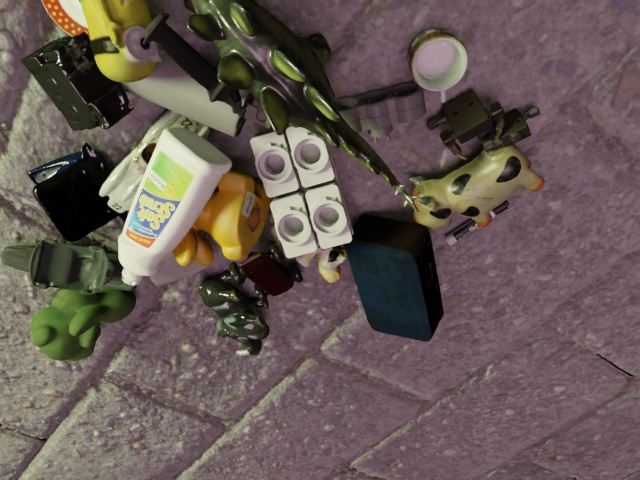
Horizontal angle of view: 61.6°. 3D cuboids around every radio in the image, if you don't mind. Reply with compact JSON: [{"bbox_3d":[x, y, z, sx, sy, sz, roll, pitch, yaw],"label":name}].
[{"bbox_3d":[0.133,0.070,0.928,0.131,0.073,0.229,9,136,32],"label":"radio"}]

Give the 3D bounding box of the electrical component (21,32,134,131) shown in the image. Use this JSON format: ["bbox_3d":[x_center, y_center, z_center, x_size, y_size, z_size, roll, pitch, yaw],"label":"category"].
[{"bbox_3d":[-0.328,-0.207,0.719,0.134,0.058,0.114,9,136,43],"label":"electrical component"}]

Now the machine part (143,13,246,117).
[{"bbox_3d":[-0.144,-0.204,0.633,0.039,0.084,0.138,-38,127,18],"label":"machine part"}]

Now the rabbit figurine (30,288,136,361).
[{"bbox_3d":[-0.425,0.129,0.972,0.170,0.121,0.159,-29,167,-8],"label":"rabbit figurine"}]

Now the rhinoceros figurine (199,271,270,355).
[{"bbox_3d":[-0.157,0.146,1.015,0.112,0.073,0.190,-21,125,13],"label":"rhinoceros figurine"}]

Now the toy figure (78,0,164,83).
[{"bbox_3d":[-0.245,-0.279,0.636,0.089,0.082,0.180,-8,106,51],"label":"toy figure"}]

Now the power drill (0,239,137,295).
[{"bbox_3d":[-0.413,0.044,0.871,0.232,0.086,0.207,11,168,-18],"label":"power drill"}]

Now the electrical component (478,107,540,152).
[{"bbox_3d":[0.281,-0.164,0.789,0.094,0.063,0.021,-24,124,15],"label":"electrical component"}]

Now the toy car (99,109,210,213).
[{"bbox_3d":[-0.248,-0.117,0.805,0.073,0.056,0.201,39,102,-26],"label":"toy car"}]

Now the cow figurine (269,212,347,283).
[{"bbox_3d":[-0.001,-0.003,0.909,0.098,0.068,0.167,-36,119,18],"label":"cow figurine"}]

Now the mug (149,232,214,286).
[{"bbox_3d":[-0.242,0.016,0.917,0.107,0.081,0.109,-15,122,-2],"label":"mug"}]

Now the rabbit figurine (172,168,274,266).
[{"bbox_3d":[-0.178,-0.037,0.848,0.173,0.122,0.162,15,93,16],"label":"rabbit figurine"}]

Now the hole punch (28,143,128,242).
[{"bbox_3d":[-0.380,-0.076,0.845,0.116,0.092,0.142,-34,125,-22],"label":"hole punch"}]

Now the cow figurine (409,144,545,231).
[{"bbox_3d":[0.229,-0.080,0.842,0.195,0.085,0.127,-37,125,27],"label":"cow figurine"}]

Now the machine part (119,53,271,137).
[{"bbox_3d":[-0.178,-0.206,0.729,0.243,0.079,0.079,22,124,-6],"label":"machine part"}]

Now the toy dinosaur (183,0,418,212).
[{"bbox_3d":[-0.045,-0.204,0.669,0.471,0.199,0.105,35,117,-22],"label":"toy dinosaur"}]

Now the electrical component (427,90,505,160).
[{"bbox_3d":[0.217,-0.168,0.782,0.102,0.078,0.045,-34,143,16],"label":"electrical component"}]

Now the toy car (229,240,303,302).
[{"bbox_3d":[-0.090,0.052,0.908,0.089,0.053,0.202,-27,158,3],"label":"toy car"}]
